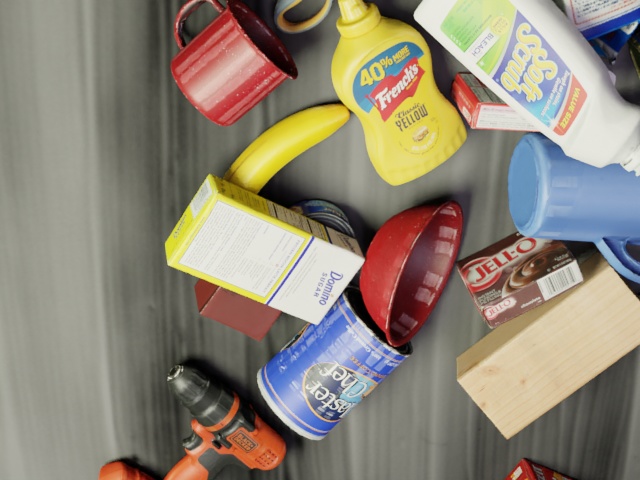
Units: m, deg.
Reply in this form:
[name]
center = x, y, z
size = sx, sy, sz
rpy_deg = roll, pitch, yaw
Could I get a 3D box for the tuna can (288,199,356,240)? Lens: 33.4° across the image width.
[tuna can]
center = -0.007, 0.001, 1.108
size = 0.086, 0.034, 0.086
rpy_deg = -5, 122, -8

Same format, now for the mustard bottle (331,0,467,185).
[mustard bottle]
center = 0.065, -0.151, 1.016
size = 0.096, 0.058, 0.191
rpy_deg = -32, 121, -3

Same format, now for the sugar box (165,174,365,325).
[sugar box]
center = -0.054, 0.012, 1.056
size = 0.176, 0.048, 0.093
rpy_deg = 24, 115, -28

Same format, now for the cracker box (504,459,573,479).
[cracker box]
center = 0.306, 0.394, 1.388
size = 0.213, 0.072, 0.164
rpy_deg = 25, 112, -23

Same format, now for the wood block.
[wood block]
center = 0.260, 0.115, 1.183
size = 0.206, 0.090, 0.090
rpy_deg = -39, 94, 12

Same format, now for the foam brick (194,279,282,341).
[foam brick]
center = -0.084, 0.059, 1.118
size = 0.078, 0.051, 0.053
rpy_deg = 28, 110, -26

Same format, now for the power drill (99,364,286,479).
[power drill]
center = -0.157, 0.238, 1.207
size = 0.188, 0.057, 0.184
rpy_deg = -37, 121, 11

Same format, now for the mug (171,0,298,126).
[mug]
center = -0.087, -0.167, 0.966
size = 0.082, 0.093, 0.117
rpy_deg = -38, 90, 17

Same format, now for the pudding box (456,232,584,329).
[pudding box]
center = 0.212, 0.035, 1.141
size = 0.113, 0.090, 0.039
rpy_deg = -26, 124, 4

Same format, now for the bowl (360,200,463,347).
[bowl]
center = 0.087, 0.026, 1.100
size = 0.055, 0.161, 0.162
rpy_deg = 24, 122, 23

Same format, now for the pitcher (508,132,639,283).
[pitcher]
center = 0.323, -0.044, 1.088
size = 0.242, 0.149, 0.145
rpy_deg = 1, 121, -8

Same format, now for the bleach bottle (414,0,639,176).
[bleach bottle]
center = 0.208, -0.157, 0.966
size = 0.251, 0.068, 0.103
rpy_deg = 42, 126, 2

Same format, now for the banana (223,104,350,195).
[banana]
center = -0.052, -0.068, 1.058
size = 0.069, 0.037, 0.198
rpy_deg = 22, 115, -38

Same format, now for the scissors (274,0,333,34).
[scissors]
center = 0.005, -0.256, 0.921
size = 0.096, 0.016, 0.202
rpy_deg = 29, 136, -16

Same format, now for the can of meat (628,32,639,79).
[can of meat]
center = 0.364, -0.178, 1.064
size = 0.084, 0.057, 0.102
rpy_deg = -28, 122, 8

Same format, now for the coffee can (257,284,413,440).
[coffee can]
center = 0.015, 0.132, 1.152
size = 0.102, 0.103, 0.140
rpy_deg = 36, 107, -28

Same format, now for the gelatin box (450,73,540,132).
[gelatin box]
center = 0.180, -0.134, 1.042
size = 0.089, 0.073, 0.030
rpy_deg = 1, 122, -13
